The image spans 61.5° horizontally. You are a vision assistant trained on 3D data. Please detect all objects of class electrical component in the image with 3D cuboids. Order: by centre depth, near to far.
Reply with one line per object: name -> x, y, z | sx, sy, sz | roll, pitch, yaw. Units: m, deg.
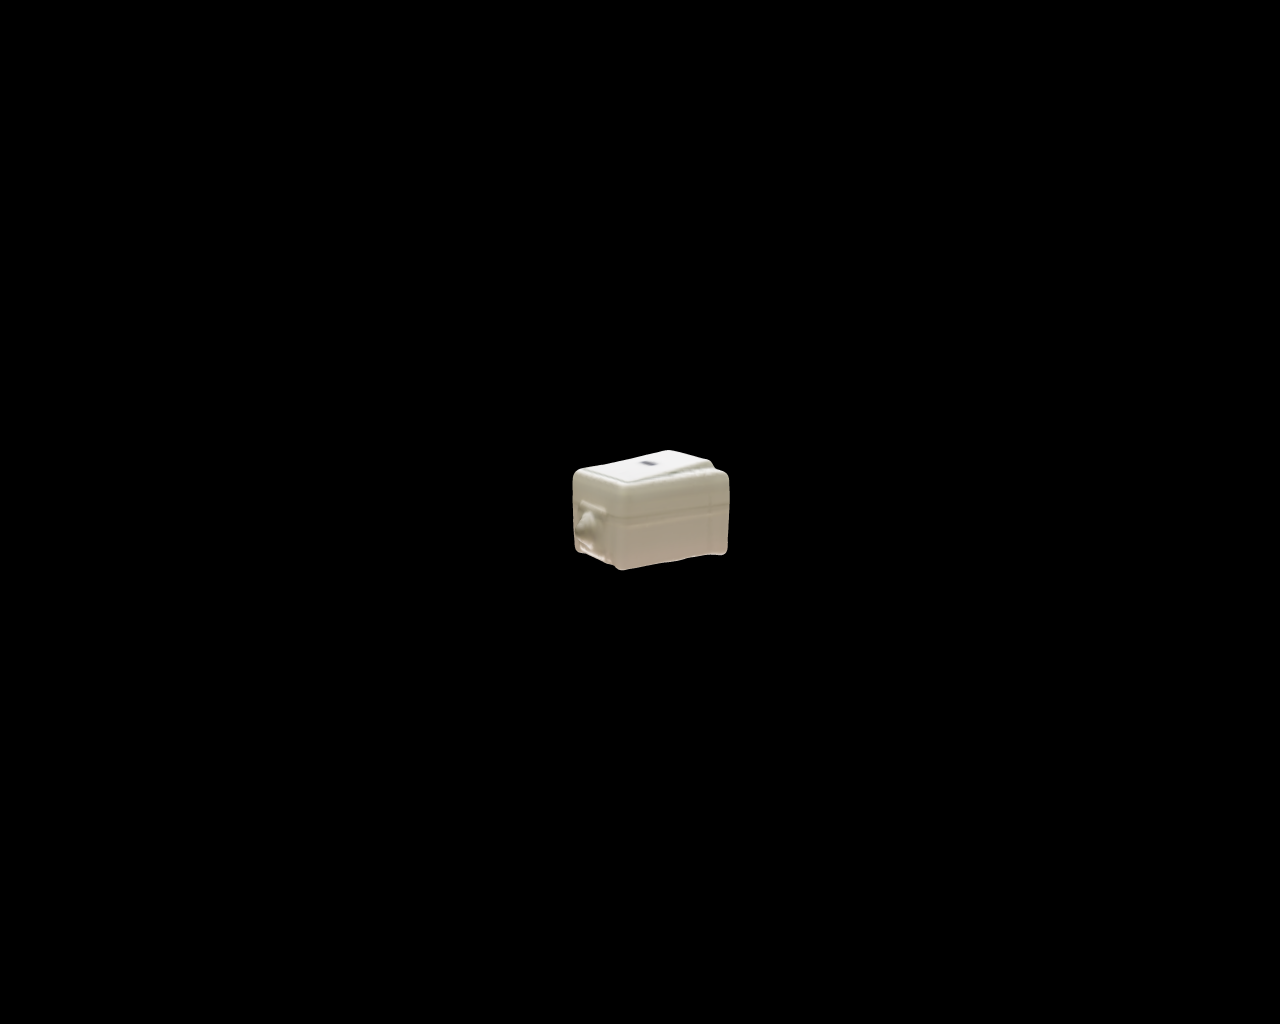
electrical component -> 0.001, -0.003, 0.650 | 0.096, 0.061, 0.062 | -8, 15, -30
